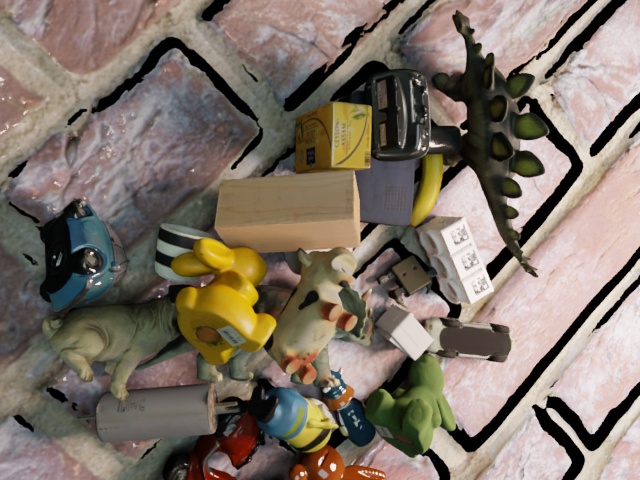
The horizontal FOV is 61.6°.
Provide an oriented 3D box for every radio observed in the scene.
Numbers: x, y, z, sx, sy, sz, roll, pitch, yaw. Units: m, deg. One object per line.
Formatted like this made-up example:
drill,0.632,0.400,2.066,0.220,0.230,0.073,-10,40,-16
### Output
radio,0.094,-0.140,0.936,0.131,0.073,0.229,1,92,-18

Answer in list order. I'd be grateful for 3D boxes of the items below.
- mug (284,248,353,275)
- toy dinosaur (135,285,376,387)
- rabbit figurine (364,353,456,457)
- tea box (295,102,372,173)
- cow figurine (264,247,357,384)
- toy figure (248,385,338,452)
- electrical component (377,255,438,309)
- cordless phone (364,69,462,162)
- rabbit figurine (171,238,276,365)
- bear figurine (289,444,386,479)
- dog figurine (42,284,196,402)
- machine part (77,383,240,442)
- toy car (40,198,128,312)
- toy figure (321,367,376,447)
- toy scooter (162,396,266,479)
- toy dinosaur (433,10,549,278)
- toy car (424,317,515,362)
mug,-0.002,-0.003,0.914,0.107,0.081,0.109,-9,92,-29
toy dinosaur,-0.082,0.138,0.878,0.405,0.131,0.192,7,74,-12
rabbit figurine,0.187,0.294,0.974,0.159,0.121,0.170,54,51,-26
tea box,0.016,-0.157,0.856,0.068,0.170,0.098,0,92,-21
cow figurine,-0.012,0.095,0.794,0.195,0.127,0.085,-55,139,-2
toy figure,-0.048,0.293,0.883,0.089,0.082,0.180,-44,137,10
electrical component,0.165,0.076,0.993,0.102,0.045,0.078,-35,76,-16
cordless phone,0.167,-0.205,0.888,0.184,0.089,0.146,-6,94,-30
rabbit figurine,-0.140,0.071,0.783,0.162,0.122,0.173,43,41,-15
bear figurine,0.035,0.442,0.947,0.196,0.120,0.131,26,129,6
dog figurine,-0.278,0.113,0.792,0.190,0.121,0.172,-48,133,-8
machine part,-0.246,0.263,0.821,0.243,0.079,0.079,-4,95,0
toy car,-0.338,0.026,0.781,0.109,0.162,0.103,-34,149,24
toy figure,0.043,0.296,0.957,0.058,0.064,0.154,-28,100,24
toy scooter,-0.154,0.356,0.885,0.184,0.075,0.135,-47,109,-9
toy dinosaur,0.299,-0.168,0.939,0.105,0.199,0.470,-16,97,-14
toy car,0.290,0.192,1.037,0.202,0.056,0.073,9,85,-21
